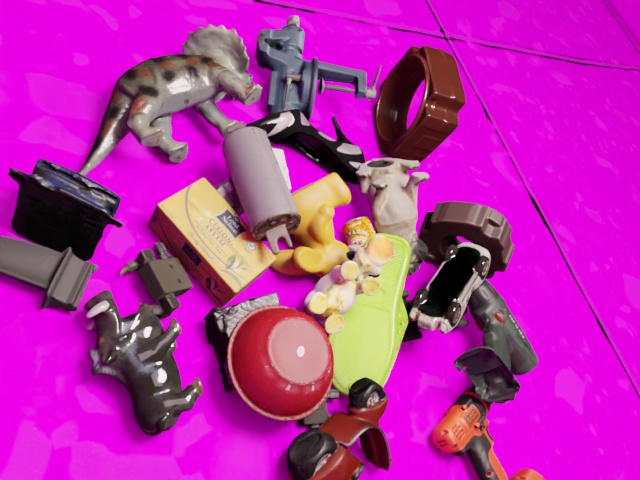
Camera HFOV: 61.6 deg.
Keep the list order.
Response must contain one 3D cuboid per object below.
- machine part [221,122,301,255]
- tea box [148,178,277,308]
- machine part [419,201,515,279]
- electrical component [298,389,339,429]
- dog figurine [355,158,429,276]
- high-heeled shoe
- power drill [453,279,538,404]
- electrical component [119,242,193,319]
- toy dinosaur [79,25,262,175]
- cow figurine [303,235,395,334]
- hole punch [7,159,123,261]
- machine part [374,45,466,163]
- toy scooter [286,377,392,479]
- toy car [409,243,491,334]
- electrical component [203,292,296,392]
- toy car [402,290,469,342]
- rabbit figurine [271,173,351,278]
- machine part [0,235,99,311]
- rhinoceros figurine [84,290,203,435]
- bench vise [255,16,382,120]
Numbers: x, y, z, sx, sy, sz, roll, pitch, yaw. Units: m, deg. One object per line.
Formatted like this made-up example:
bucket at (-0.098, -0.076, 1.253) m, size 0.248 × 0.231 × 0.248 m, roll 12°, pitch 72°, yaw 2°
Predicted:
machine part at (-0.091, -0.086, 0.816) m, size 0.079 × 0.079 × 0.243 m, roll -2°, pitch 57°, yaw -34°
tea box at (-0.160, 0.003, 0.799) m, size 0.169 × 0.068 × 0.098 m, roll 46°, pitch 49°, yaw 1°
machine part at (0.271, 0.004, 1.001) m, size 0.179 × 0.179 × 0.056 m, roll 36°, pitch 57°, yaw -9°
electrical component at (-0.012, 0.241, 0.779) m, size 0.094 × 0.021 × 0.063 m, roll 8°, pitch 60°, yaw -28°
dog figurine at (0.131, -0.044, 0.998) m, size 0.121 × 0.190 × 0.172 m, roll -6°, pitch 27°, yaw -1°
high-heeled shoe at (-0.020, -0.157, 0.980) m, size 0.249 × 0.086 × 0.145 m, roll -14°, pitch 84°, yaw -38°
power drill at (0.288, 0.164, 0.930) m, size 0.232 × 0.086 × 0.207 m, roll 53°, pitch 27°, yaw -6°
electrical component at (-0.225, 0.056, 0.744) m, size 0.102 × 0.045 × 0.078 m, roll 56°, pitch 21°, yaw 5°
toy dinosaur at (-0.242, -0.236, 0.867) m, size 0.405 × 0.131 × 0.192 m, roll -28°, pitch 68°, yaw -36°
cow figurine at (0.044, 0.062, 0.825) m, size 0.167 × 0.098 × 0.068 m, roll -45°, pitch 99°, yaw -12°
hole punch at (-0.323, -0.051, 0.702) m, size 0.142 × 0.115 × 0.092 m, roll 30°, pitch 43°, yaw -15°
machine part at (0.196, -0.278, 1.108) m, size 0.087 × 0.201 × 0.201 m, roll 11°, pitch 58°, yaw -24°
toy scooter at (0.043, 0.294, 0.747) m, size 0.184 × 0.075 × 0.135 m, roll -39°, pitch 115°, yaw -28°
toy car at (0.221, 0.078, 0.901) m, size 0.074 × 0.056 × 0.202 m, roll 21°, pitch 52°, yaw 30°
electrical component at (-0.087, 0.141, 0.770) m, size 0.134 × 0.058 × 0.115 m, roll -12°, pitch 72°, yaw -36°
toy car at (0.191, 0.127, 0.959) m, size 0.202 × 0.053 × 0.089 m, roll -7°, pitch 77°, yaw -39°
rabbit figurine at (-0.002, -0.003, 0.879) m, size 0.162 × 0.122 × 0.173 m, roll -40°, pitch 107°, yaw -38°
machine part at (-0.360, 0.035, 0.673) m, size 0.139 × 0.039 × 0.084 m, roll 27°, pitch 56°, yaw -18°
rhinoceros figurine at (-0.226, 0.148, 0.673) m, size 0.112 × 0.073 × 0.190 m, roll -26°, pitch 80°, yaw -29°
bench vise at (-0.008, -0.322, 1.045) m, size 0.241 × 0.128 × 0.223 m, roll 7°, pitch 66°, yaw -8°
